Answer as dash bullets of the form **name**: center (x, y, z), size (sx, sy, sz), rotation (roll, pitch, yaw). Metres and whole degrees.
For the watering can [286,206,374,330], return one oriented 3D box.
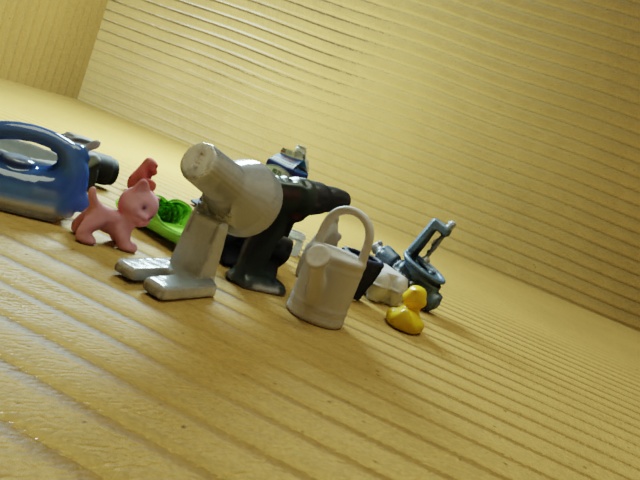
- **watering can**: center (0.024, 0.039, 0.931), size (0.101, 0.194, 0.173), rotation (21, 8, -1)

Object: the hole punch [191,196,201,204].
- **hole punch**: center (-0.274, -0.117, 1.524), size (0.101, 0.091, 0.108), rotation (13, 12, -44)

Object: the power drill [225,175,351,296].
- **power drill**: center (-0.070, -0.015, 0.991), size (0.230, 0.208, 0.075), rotation (16, 10, -35)

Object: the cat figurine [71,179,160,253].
- **cat figurine**: center (-0.311, -0.048, 0.905), size (0.128, 0.118, 0.067), rotation (14, 11, -42)

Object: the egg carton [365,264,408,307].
- **egg carton**: center (0.129, 0.092, 1.286), size (0.107, 0.069, 0.150), rotation (17, 10, -28)

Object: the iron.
- **iron**: center (-0.478, -0.124, 0.891), size (0.259, 0.141, 0.118), rotation (16, 10, -34)

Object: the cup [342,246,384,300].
- **cup**: center (0.067, 0.069, 1.189), size (0.092, 0.095, 0.117), rotation (15, 11, -38)

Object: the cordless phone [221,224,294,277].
- **cordless phone**: center (-0.111, -0.033, 1.083), size (0.148, 0.185, 0.094), rotation (17, 10, -29)

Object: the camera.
- **camera**: center (-0.503, -0.168, 1.244), size (0.137, 0.101, 0.142), rotation (13, 12, -44)

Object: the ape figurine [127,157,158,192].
- **ape figurine**: center (-0.422, -0.156, 1.393), size (0.076, 0.092, 0.077), rotation (20, 9, -13)

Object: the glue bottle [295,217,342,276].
- **glue bottle**: center (0.011, 0.004, 1.189), size (0.078, 0.173, 0.037), rotation (14, 11, -40)

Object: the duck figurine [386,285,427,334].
- **duck figurine**: center (0.176, 0.130, 1.108), size (0.077, 0.086, 0.105), rotation (24, 9, 17)

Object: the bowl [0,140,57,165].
- **bowl**: center (-0.542, -0.131, 1.004), size (0.167, 0.075, 0.167), rotation (21, 8, -3)

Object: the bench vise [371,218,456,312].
- **bench vise**: center (0.219, 0.035, 1.355), size (0.207, 0.220, 0.122), rotation (23, 9, 12)

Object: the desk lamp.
- **desk lamp**: center (-0.162, -0.030, 0.837), size (0.117, 0.213, 0.204), rotation (25, 9, 23)
